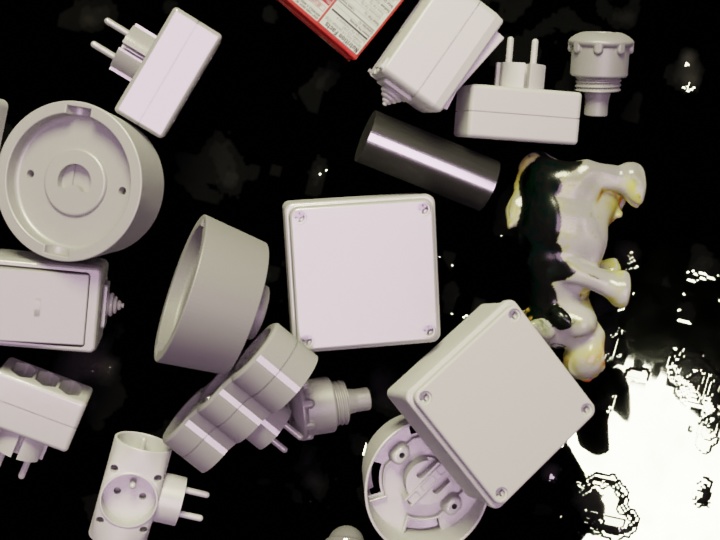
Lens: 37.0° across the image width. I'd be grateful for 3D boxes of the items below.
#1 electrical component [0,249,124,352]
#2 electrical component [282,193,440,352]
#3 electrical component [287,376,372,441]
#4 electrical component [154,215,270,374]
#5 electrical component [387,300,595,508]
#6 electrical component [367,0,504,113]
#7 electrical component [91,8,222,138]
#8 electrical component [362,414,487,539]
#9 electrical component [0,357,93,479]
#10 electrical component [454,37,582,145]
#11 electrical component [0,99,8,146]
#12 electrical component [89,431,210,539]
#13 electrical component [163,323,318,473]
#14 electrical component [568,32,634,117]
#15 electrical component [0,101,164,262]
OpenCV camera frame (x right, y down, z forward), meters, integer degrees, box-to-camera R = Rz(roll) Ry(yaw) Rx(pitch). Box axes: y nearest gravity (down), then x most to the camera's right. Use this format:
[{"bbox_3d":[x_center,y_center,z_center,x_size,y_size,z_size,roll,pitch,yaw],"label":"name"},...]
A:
[{"bbox_3d":[-0.217,0.022,0.761,0.096,0.061,0.061,6,97,-9],"label":"electrical component"},{"bbox_3d":[0.000,0.000,0.792,0.109,0.056,0.108,-4,98,-8],"label":"electrical component"},{"bbox_3d":[-0.023,0.101,0.810,0.062,0.048,0.048,-7,99,-14],"label":"electrical component"},{"bbox_3d":[-0.099,0.022,0.758,0.060,0.108,0.108,19,95,-16],"label":"electrical component"},{"bbox_3d":[0.096,0.096,0.784,0.109,0.056,0.108,-41,99,-16],"label":"electrical component"},{"bbox_3d":[0.052,-0.153,0.776,0.061,0.062,0.096,35,92,-11],"label":"electrical component"},{"bbox_3d":[-0.150,-0.147,0.755,0.076,0.047,0.083,31,93,-11],"label":"electrical component"},{"bbox_3d":[0.048,0.158,0.817,0.099,0.064,0.099,-1,98,-8],"label":"electrical component"},{"bbox_3d":[-0.240,0.113,0.778,0.066,0.047,0.076,23,95,-10],"label":"electrical component"},{"bbox_3d":[0.117,-0.133,0.796,0.083,0.047,0.075,3,97,-8],"label":"electrical component"},{"bbox_3d":[-0.304,-0.076,0.720,0.109,0.056,0.108,15,96,15],"label":"electrical component"},{"bbox_3d":[-0.153,0.168,0.799,0.079,0.044,0.077,15,95,-10],"label":"electrical component"},{"bbox_3d":[-0.075,0.104,0.775,0.074,0.052,0.138,41,122,-11],"label":"electrical component"},{"bbox_3d":[0.179,-0.146,0.805,0.048,0.048,0.062,-1,105,-8],"label":"electrical component"},{"bbox_3d":[-0.189,-0.060,0.749,0.108,0.060,0.108,0,92,13],"label":"electrical component"}]
